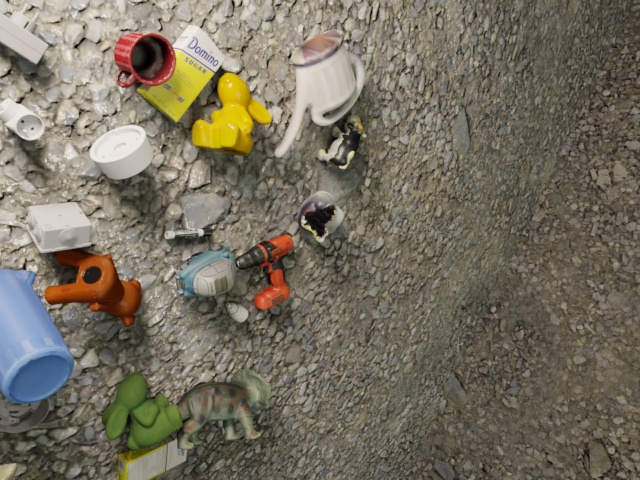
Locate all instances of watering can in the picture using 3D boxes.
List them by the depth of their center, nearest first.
[{"bbox_3d":[-0.011,-0.371,1.269,0.352,0.105,0.219,-44,135,-24],"label":"watering can"}]

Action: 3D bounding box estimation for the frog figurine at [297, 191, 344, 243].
[{"bbox_3d":[0.004,-0.074,1.465,0.161,0.123,0.136,-57,150,-72],"label":"frog figurine"}]

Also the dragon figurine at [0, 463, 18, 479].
[{"bbox_3d":[-0.720,0.462,0.828,0.414,0.245,0.120,-18,128,-43],"label":"dragon figurine"}]
